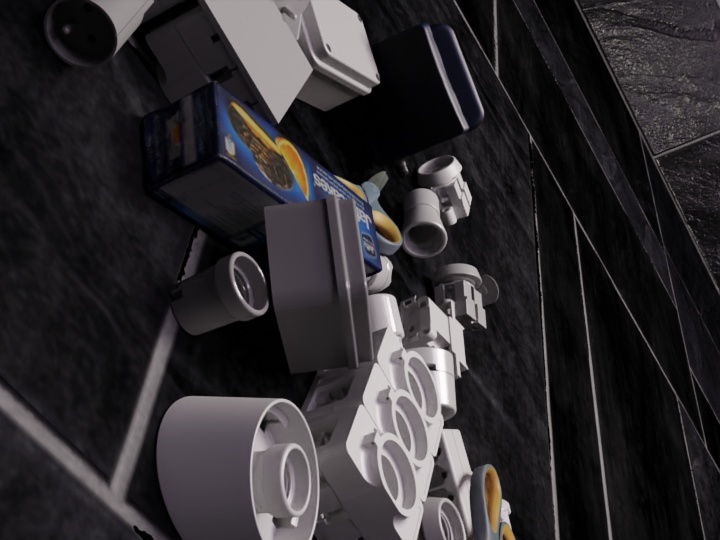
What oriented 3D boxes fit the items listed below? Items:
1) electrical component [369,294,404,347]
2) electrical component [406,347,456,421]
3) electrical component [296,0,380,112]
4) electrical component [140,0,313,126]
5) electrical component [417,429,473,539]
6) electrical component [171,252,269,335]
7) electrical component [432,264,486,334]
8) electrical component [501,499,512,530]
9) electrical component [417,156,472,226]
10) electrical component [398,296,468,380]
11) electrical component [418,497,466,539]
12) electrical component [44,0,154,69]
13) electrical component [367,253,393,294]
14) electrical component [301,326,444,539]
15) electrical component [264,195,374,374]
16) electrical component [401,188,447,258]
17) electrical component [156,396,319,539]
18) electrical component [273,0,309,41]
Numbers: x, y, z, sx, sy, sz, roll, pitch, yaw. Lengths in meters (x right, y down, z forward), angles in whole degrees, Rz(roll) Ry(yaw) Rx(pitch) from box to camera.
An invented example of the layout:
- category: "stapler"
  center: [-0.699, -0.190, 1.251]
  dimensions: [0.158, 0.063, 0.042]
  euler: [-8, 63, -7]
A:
- category: "electrical component"
  center: [0.015, 0.055, 0.831]
  dimensions: [0.040, 0.040, 0.078]
  euler: [25, 48, -59]
- category: "electrical component"
  center: [0.049, 0.094, 0.857]
  dimensions: [0.055, 0.055, 0.047]
  euler: [36, 42, -52]
- category: "electrical component"
  center: [-0.037, -0.189, 0.914]
  dimensions: [0.113, 0.057, 0.078]
  euler: [12, 59, -64]
- category: "electrical component"
  center: [-0.115, -0.186, 0.731]
  dimensions: [0.186, 0.060, 0.105]
  euler: [59, 24, -21]
- category: "electrical component"
  center: [0.068, 0.170, 0.838]
  dimensions: [0.076, 0.047, 0.083]
  euler: [18, 54, -62]
- category: "electrical component"
  center: [-0.083, 0.015, 0.638]
  dimensions: [0.040, 0.046, 0.040]
  euler: [48, 30, -40]
- category: "electrical component"
  center: [0.094, 0.027, 1.029]
  dimensions: [0.066, 0.048, 0.055]
  euler: [36, 46, -52]
- category: "electrical component"
  center: [0.104, 0.220, 0.880]
  dimensions: [0.048, 0.048, 0.062]
  euler: [-12, 88, -67]
- category: "electrical component"
  center: [0.088, -0.085, 1.118]
  dimensions: [0.066, 0.048, 0.055]
  euler: [-70, 141, -59]
- category: "electrical component"
  center: [0.058, 0.059, 0.924]
  dimensions: [0.064, 0.042, 0.081]
  euler: [46, 30, -39]
- category: "electrical component"
  center: [0.040, 0.186, 0.749]
  dimensions: [0.048, 0.055, 0.066]
  euler: [14, 57, -63]
- category: "electrical component"
  center: [-0.153, -0.156, 0.641]
  dimensions: [0.043, 0.043, 0.081]
  euler: [57, 25, -25]
- category: "electrical component"
  center: [0.000, 0.000, 0.856]
  dimensions: [0.061, 0.035, 0.035]
  euler: [10, 61, -61]
- category: "electrical component"
  center: [0.008, 0.116, 0.732]
  dimensions: [0.089, 0.062, 0.150]
  euler: [60, 24, -19]
- category: "electrical component"
  center: [-0.025, 0.012, 0.701]
  dimensions: [0.113, 0.057, 0.078]
  euler: [84, -2, -60]
- category: "electrical component"
  center: [0.059, -0.048, 1.025]
  dimensions: [0.044, 0.044, 0.065]
  euler: [53, 22, -32]
- category: "electrical component"
  center: [-0.064, 0.117, 0.598]
  dimensions: [0.099, 0.064, 0.099]
  euler: [-7, 90, -70]
- category: "electrical component"
  center: [-0.061, -0.210, 0.805]
  dimensions: [0.047, 0.083, 0.075]
  euler: [-5, 33, -26]
